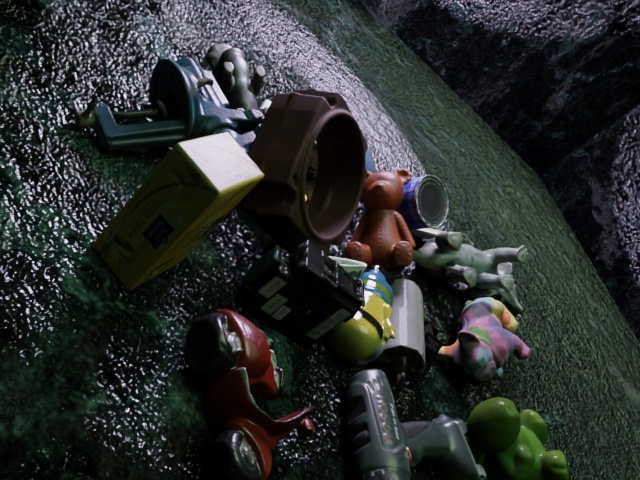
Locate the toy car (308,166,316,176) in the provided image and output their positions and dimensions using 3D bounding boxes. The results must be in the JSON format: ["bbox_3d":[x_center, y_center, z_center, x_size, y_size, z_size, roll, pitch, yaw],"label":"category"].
[{"bbox_3d":[-0.022,-0.204,1.086,0.073,0.056,0.202,25,35,-27],"label":"toy car"}]

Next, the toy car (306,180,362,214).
[{"bbox_3d":[0.017,-0.081,0.999,0.089,0.053,0.202,54,29,14],"label":"toy car"}]

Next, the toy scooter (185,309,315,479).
[{"bbox_3d":[-0.066,0.160,0.566,0.135,0.075,0.184,16,47,-46],"label":"toy scooter"}]

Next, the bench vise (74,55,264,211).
[{"bbox_3d":[-0.195,-0.151,0.721,0.240,0.129,0.223,-15,76,-37],"label":"bench vise"}]

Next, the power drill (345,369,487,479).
[{"bbox_3d":[0.119,0.287,0.687,0.207,0.086,0.232,19,38,-33],"label":"power drill"}]

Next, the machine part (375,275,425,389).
[{"bbox_3d":[0.129,0.141,0.866,0.079,0.079,0.243,40,30,-18],"label":"machine part"}]

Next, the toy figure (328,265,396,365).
[{"bbox_3d":[0.063,0.107,0.810,0.089,0.082,0.180,26,40,-5],"label":"toy figure"}]

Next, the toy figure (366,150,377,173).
[{"bbox_3d":[0.104,-0.139,1.186,0.057,0.064,0.154,77,0,-58],"label":"toy figure"}]

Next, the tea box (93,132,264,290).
[{"bbox_3d":[-0.151,-0.031,0.572,0.068,0.169,0.098,49,29,1],"label":"tea box"}]

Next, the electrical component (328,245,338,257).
[{"bbox_3d":[-0.002,-0.004,0.884,0.078,0.045,0.102,11,47,-48],"label":"electrical component"}]

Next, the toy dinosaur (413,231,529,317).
[{"bbox_3d":[0.298,0.053,1.164,0.405,0.192,0.131,19,74,-23],"label":"toy dinosaur"}]

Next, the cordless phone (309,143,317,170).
[{"bbox_3d":[-0.017,-0.134,0.904,0.146,0.089,0.184,35,30,-26],"label":"cordless phone"}]

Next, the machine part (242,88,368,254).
[{"bbox_3d":[-0.011,-0.093,0.760,0.201,0.087,0.200,-67,151,-16],"label":"machine part"}]

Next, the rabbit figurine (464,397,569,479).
[{"bbox_3d":[0.261,0.292,0.794,0.170,0.159,0.121,56,20,-31],"label":"rabbit figurine"}]

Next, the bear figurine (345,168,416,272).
[{"bbox_3d":[0.111,-0.043,0.957,0.132,0.120,0.195,37,56,-77],"label":"bear figurine"}]

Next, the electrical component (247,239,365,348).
[{"bbox_3d":[-0.025,0.066,0.695,0.134,0.115,0.058,38,28,-25],"label":"electrical component"}]

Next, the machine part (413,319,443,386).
[{"bbox_3d":[0.178,0.181,0.901,0.039,0.084,0.139,17,16,7],"label":"machine part"}]

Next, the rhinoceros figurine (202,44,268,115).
[{"bbox_3d":[-0.143,-0.254,0.921,0.073,0.112,0.190,-13,77,-28],"label":"rhinoceros figurine"}]

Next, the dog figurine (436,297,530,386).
[{"bbox_3d":[0.291,0.185,1.019,0.219,0.108,0.192,17,43,-41],"label":"dog figurine"}]
